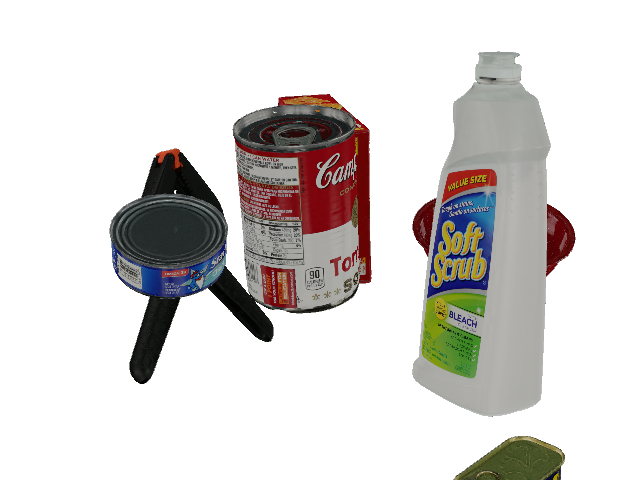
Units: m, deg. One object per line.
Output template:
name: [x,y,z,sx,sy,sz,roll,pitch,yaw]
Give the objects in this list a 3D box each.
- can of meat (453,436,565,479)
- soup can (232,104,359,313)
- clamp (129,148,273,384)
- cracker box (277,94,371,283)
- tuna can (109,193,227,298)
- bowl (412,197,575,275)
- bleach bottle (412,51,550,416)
can of meat: [0.160,0.227,0.895,0.101,0.084,0.058,-24,28,-38]
soup can: [-0.013,-0.018,0.605,0.068,0.102,0.068,-2,25,1]
clamp: [-0.117,0.019,1.005,0.164,0.210,0.036,-5,-1,-44]
cracker box: [0.001,-0.062,1.172,0.072,0.164,0.214,-5,18,-8]
tuna can: [-0.112,0.004,0.788,0.086,0.034,0.086,3,39,-3]
bowl: [0.172,0.009,1.080,0.162,0.055,0.162,0,32,0]
bleach bottle: [0.117,-0.008,0.764,0.068,0.251,0.103,-9,18,-30]
